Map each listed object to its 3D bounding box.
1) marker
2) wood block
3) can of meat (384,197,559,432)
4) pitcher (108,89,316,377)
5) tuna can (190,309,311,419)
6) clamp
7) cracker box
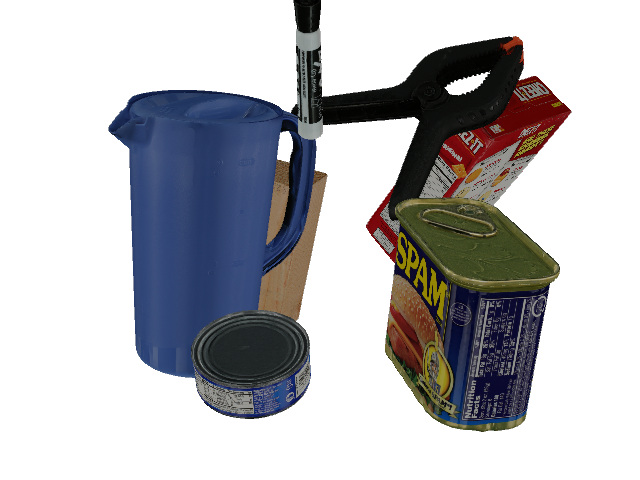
[{"bbox_3d":[-0.008,-0.124,0.755,0.020,0.121,0.020,-1,45,1],"label":"marker"},{"bbox_3d":[-0.064,0.009,1.359,0.090,0.206,0.090,17,22,13],"label":"wood block"},{"bbox_3d":[0.071,0.035,0.538,0.057,0.084,0.102,-2,24,-16],"label":"can of meat"},{"bbox_3d":[-0.097,-0.008,0.949,0.149,0.243,0.144,10,20,14],"label":"pitcher"},{"bbox_3d":[-0.049,0.089,0.773,0.086,0.034,0.086,-2,34,1],"label":"tuna can"},{"bbox_3d":[0.098,-0.109,0.931,0.210,0.165,0.036,-27,-37,-8],"label":"clamp"},{"bbox_3d":[0.166,-0.082,1.226,0.163,0.072,0.214,-22,-25,-44],"label":"cracker box"}]
